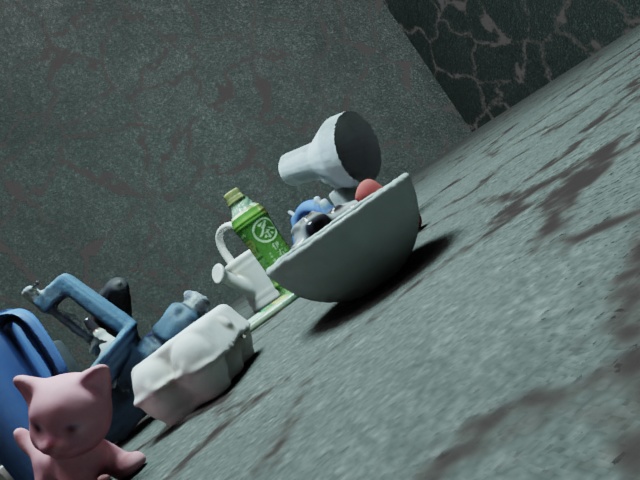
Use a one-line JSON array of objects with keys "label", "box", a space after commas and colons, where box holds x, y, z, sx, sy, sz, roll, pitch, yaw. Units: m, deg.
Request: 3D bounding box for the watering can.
[{"label": "watering can", "box": [-0.154, 0.049, 1.207, 0.101, 0.194, 0.173, -34, 2, 15]}]

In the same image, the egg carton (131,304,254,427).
[{"label": "egg carton", "box": [-0.127, 0.126, 0.599, 0.107, 0.069, 0.150, -35, 2, 8]}]

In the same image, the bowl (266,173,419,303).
[{"label": "bowl", "box": [0.035, 0.011, 0.552, 0.167, 0.075, 0.167, -35, 2, 2]}]

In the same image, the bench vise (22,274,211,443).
[{"label": "bench vise", "box": [-0.251, 0.118, 0.724, 0.208, 0.220, 0.121, -36, 2, -34]}]

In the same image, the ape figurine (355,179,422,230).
[{"label": "ape figurine", "box": [0.080, -0.037, 0.735, 0.076, 0.092, 0.078, -34, 2, 38]}]

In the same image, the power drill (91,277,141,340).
[{"label": "power drill", "box": [-0.355, 0.186, 1.081, 0.076, 0.208, 0.229, -37, 2, -40]}]

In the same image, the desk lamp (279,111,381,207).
[{"label": "desk lamp", "box": [0.032, -0.085, 0.970, 0.203, 0.213, 0.118, -33, 2, 44]}]

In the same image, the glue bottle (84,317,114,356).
[{"label": "glue bottle", "box": [-0.338, 0.200, 0.956, 0.078, 0.173, 0.037, -36, 2, -28]}]

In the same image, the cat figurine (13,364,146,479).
[{"label": "cat figurine", "box": [-0.204, 0.156, 0.460, 0.127, 0.118, 0.067, -34, 2, 32]}]

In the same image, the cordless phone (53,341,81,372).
[{"label": "cordless phone", "box": [-0.472, 0.283, 1.044, 0.094, 0.185, 0.148, -34, 2, 16]}]

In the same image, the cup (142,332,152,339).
[{"label": "cup", "box": [-0.299, 0.214, 1.150, 0.092, 0.095, 0.117, -36, 2, -41]}]

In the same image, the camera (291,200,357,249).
[{"label": "camera", "box": [0.008, 0.003, 0.890, 0.143, 0.101, 0.136, -36, 2, -21]}]

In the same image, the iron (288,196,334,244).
[{"label": "iron", "box": [0.006, -0.030, 1.190, 0.119, 0.141, 0.258, -36, 2, -23]}]
